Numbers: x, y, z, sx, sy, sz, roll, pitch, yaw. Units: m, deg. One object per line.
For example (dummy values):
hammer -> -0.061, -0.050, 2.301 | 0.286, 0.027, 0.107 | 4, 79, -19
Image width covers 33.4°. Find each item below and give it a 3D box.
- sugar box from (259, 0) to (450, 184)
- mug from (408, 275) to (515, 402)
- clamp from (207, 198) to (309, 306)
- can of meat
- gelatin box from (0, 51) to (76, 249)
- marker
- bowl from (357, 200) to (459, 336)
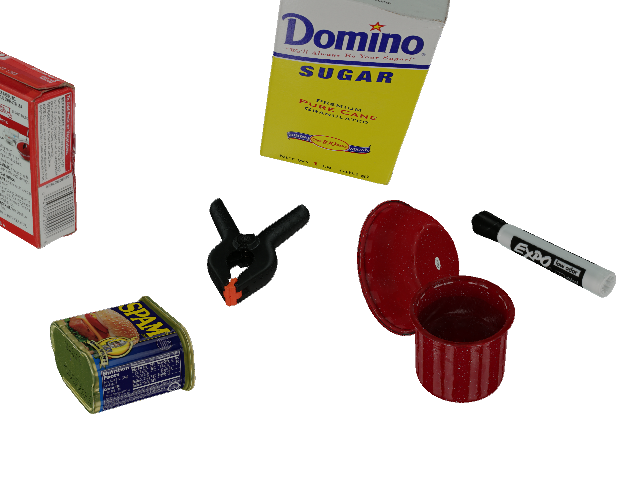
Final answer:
sugar box -> 0.016, -0.103, 0.652 | 0.093, 0.048, 0.176 | 12, -26, 0
mug -> 0.128, 0.084, 0.974 | 0.093, 0.081, 0.117 | 1, 39, 6
clamp -> -0.074, 0.008, 1.226 | 0.120, 0.039, 0.171 | -5, 42, 6
can of meat -> -0.161, 0.091, 0.857 | 0.083, 0.057, 0.102 | -13, 25, -29
gelatin box -> -0.162, -0.051, 0.558 | 0.073, 0.089, 0.030 | 26, 36, 28
marker -> 0.155, 0.007, 0.761 | 0.020, 0.020, 0.121 | 0, 23, -44
bowl -> 0.114, 0.029, 1.242 | 0.055, 0.162, 0.161 | -9, -6, 40
